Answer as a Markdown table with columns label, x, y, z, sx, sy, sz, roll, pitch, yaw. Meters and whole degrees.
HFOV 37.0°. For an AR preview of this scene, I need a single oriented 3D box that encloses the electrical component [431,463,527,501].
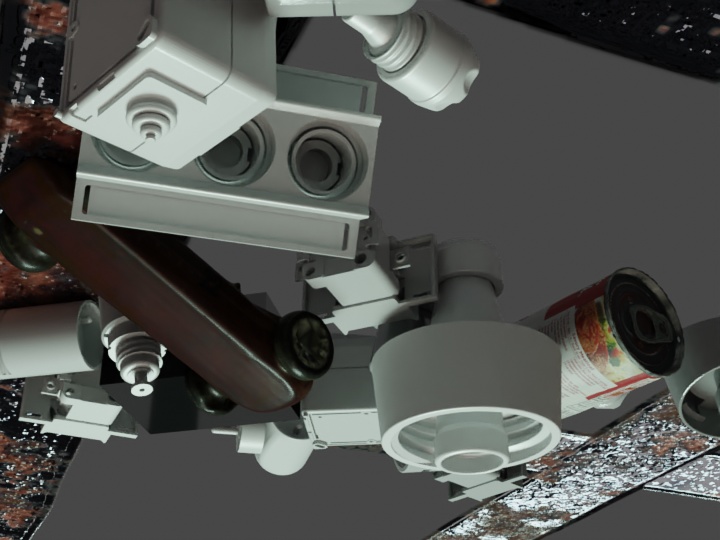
| label | x | y | z | sx | sy | sz | roll | pitch | yaw |
| --- | --- | --- | --- | --- | --- | --- | --- | --- | --- |
| electrical component | 0.092 | 0.153 | 0.861 | 0.064 | 0.042 | 0.081 | 26 | 140 | -35 |

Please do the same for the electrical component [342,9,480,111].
| label | x | y | z | sx | sy | sz | roll | pitch | yaw |
| --- | --- | --- | --- | --- | --- | --- | --- | --- | --- |
| electrical component | 0.019 | -0.092 | 0.441 | 0.061 | 0.035 | 0.035 | 27 | 141 | -35 |

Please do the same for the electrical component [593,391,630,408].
| label | x | y | z | sx | sy | sz | roll | pitch | yaw |
| --- | --- | --- | --- | --- | --- | --- | --- | --- | --- |
| electrical component | 0.159 | 0.069 | 0.724 | 0.035 | 0.035 | 0.061 | -15 | 144 | 23 |

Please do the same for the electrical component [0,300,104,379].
| label | x | y | z | sx | sy | sz | roll | pitch | yaw |
| --- | --- | --- | --- | --- | --- | --- | --- | --- | --- |
| electrical component | -0.203 | 0.044 | 0.666 | 0.081 | 0.043 | 0.043 | -6 | 150 | 10 |

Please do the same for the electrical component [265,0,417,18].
| label | x | y | z | sx | sy | sz | roll | pitch | yaw |
| --- | --- | --- | --- | --- | --- | --- | --- | --- | --- |
| electrical component | -0.004 | -0.131 | 0.354 | 0.059 | 0.053 | 0.095 | -1 | 150 | 1 |

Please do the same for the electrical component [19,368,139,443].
| label | x | y | z | sx | sy | sz | roll | pitch | yaw |
| --- | --- | --- | --- | --- | --- | --- | --- | --- | --- |
| electrical component | -0.188 | 0.085 | 0.739 | 0.081 | 0.042 | 0.063 | 12 | 144 | -22 |

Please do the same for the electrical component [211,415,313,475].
| label | x | y | z | sx | sy | sz | roll | pitch | yaw |
| --- | --- | --- | --- | --- | --- | --- | --- | --- | --- |
| electrical component | -0.069 | 0.118 | 0.795 | 0.079 | 0.043 | 0.077 | 6 | 150 | -12 |

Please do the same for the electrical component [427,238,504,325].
| label | x | y | z | sx | sy | sz | roll | pitch | yaw |
| --- | --- | --- | --- | --- | --- | --- | --- | --- | --- |
| electrical component | 0.060 | 0.016 | 0.608 | 0.045 | 0.055 | 0.045 | 0 | 150 | 0 |

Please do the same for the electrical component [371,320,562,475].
| label | x | y | z | sx | sy | sz | roll | pitch | yaw |
| --- | --- | --- | --- | --- | --- | --- | --- | --- | --- |
| electrical component | 0.061 | 0.079 | 0.598 | 0.108 | 0.060 | 0.108 | 0 | 150 | 0 |

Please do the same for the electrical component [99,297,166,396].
| label | x | y | z | sx | sy | sz | roll | pitch | yaw |
| --- | --- | --- | --- | --- | --- | --- | --- | --- | --- |
| electrical component | -0.131 | 0.038 | 0.628 | 0.040 | 0.078 | 0.040 | -9 | 141 | -8 |

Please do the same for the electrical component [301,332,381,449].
| label | x | y | z | sx | sy | sz | roll | pitch | yaw |
| --- | --- | --- | --- | --- | --- | --- | --- | --- | --- |
| electrical component | 0.012 | 0.077 | 0.709 | 0.096 | 0.061 | 0.061 | -3 | 150 | 3 |

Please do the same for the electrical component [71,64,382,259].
| label | x | y | z | sx | sy | sz | roll | pitch | yaw |
| --- | --- | --- | --- | --- | --- | --- | --- | --- | --- |
| electrical component | -0.060 | -0.052 | 0.473 | 0.121 | 0.078 | 0.063 | 8 | 178 | -14 |

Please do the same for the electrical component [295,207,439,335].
| label | x | y | z | sx | sy | sz | roll | pitch | yaw |
| --- | --- | --- | --- | --- | --- | --- | --- | --- | --- |
| electrical component | 0.000 | 0.000 | 0.594 | 0.081 | 0.042 | 0.063 | -13 | 146 | 19 |

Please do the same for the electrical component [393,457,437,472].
| label | x | y | z | sx | sy | sz | roll | pitch | yaw |
| --- | --- | --- | --- | --- | --- | --- | --- | --- | --- |
| electrical component | 0.054 | 0.122 | 0.796 | 0.047 | 0.055 | 0.055 | 4 | 150 | -15 |

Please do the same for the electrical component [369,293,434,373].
| label | x | y | z | sx | sy | sz | roll | pitch | yaw |
| --- | --- | --- | --- | --- | --- | --- | --- | --- | --- |
| electrical component | 0.028 | 0.034 | 0.639 | 0.045 | 0.055 | 0.045 | 0 | 150 | 0 |

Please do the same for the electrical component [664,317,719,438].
| label | x | y | z | sx | sy | sz | roll | pitch | yaw |
| --- | --- | --- | --- | --- | --- | --- | --- | --- | --- |
| electrical component | 0.252 | 0.066 | 0.716 | 0.099 | 0.064 | 0.099 | 0 | 136 | 0 |

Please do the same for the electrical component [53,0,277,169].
| label | x | y | z | sx | sy | sz | roll | pitch | yaw |
| --- | --- | --- | --- | --- | --- | --- | --- | --- | --- |
| electrical component | -0.067 | -0.083 | 0.393 | 0.062 | 0.096 | 0.061 | -27 | 144 | 37 |
